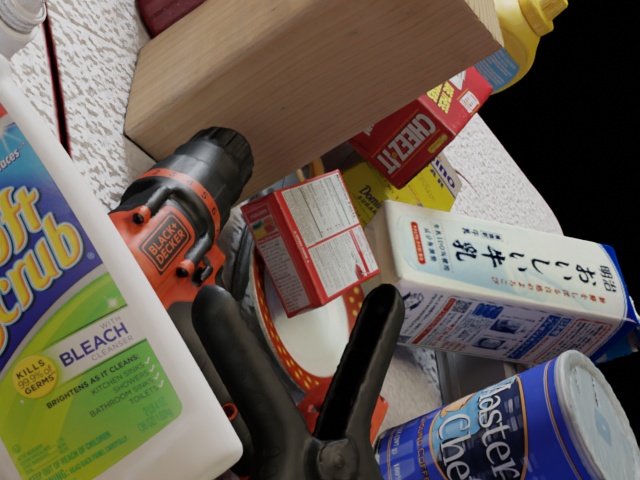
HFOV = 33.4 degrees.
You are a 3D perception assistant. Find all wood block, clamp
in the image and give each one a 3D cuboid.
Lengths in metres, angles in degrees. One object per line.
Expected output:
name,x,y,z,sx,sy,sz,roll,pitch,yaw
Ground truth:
wood block,-0.008,-0.114,0.632,0.090,0.206,0.090,42,32,-34
clamp,0.005,0.097,0.506,0.120,0.039,0.171,-10,90,-33

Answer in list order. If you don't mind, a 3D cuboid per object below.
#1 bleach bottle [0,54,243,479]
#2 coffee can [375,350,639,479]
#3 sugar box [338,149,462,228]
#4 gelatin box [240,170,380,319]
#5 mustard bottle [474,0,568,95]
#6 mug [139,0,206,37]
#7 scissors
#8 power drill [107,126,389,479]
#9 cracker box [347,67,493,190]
bleach bottle,-0.137,0.006,0.431,0.102,0.068,0.251,-31,85,-20
coffee can,0.120,0.144,0.685,0.102,0.140,0.103,42,32,-35
sugar box,0.067,-0.047,0.885,0.093,0.048,0.176,56,28,-11
gelatin box,-0.004,0.001,0.659,0.089,0.030,0.073,-25,92,-61
mustard bottle,0.132,-0.166,0.950,0.096,0.192,0.058,43,32,-34
mug,-0.074,-0.173,0.712,0.117,0.082,0.093,52,28,-18
scissors,-0.026,-0.022,0.726,0.096,0.016,0.201,43,37,-43
power drill,-0.043,0.047,0.562,0.187,0.057,0.184,52,40,-15
cracker box,0.025,-0.153,0.833,0.213,0.072,0.164,45,28,-1
